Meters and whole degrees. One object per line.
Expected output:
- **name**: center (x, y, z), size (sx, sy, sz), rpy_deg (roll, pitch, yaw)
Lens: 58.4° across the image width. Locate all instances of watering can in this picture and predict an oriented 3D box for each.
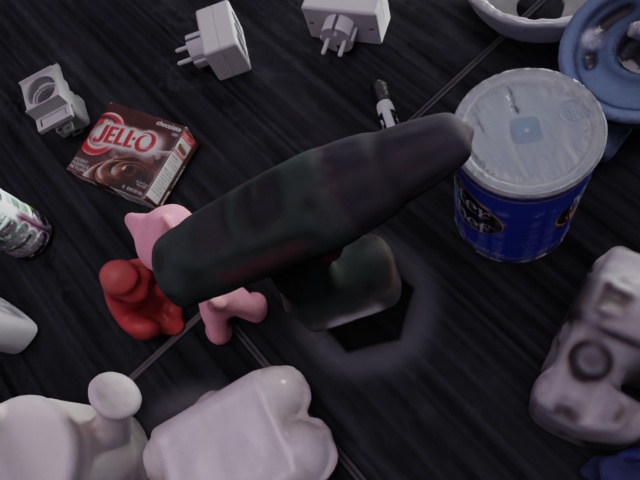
- **watering can**: center (-0.214, 0.163, 0.432), size (0.100, 0.194, 0.173), rpy_deg (31, 79, 23)

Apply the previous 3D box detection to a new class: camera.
- **camera**: center (0.238, 0.090, 0.404), size (0.136, 0.101, 0.143), rpy_deg (25, 77, 21)

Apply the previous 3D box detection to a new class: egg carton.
- **egg carton**: center (-0.066, 0.172, 0.462), size (0.150, 0.069, 0.107), rpy_deg (-31, 65, 0)

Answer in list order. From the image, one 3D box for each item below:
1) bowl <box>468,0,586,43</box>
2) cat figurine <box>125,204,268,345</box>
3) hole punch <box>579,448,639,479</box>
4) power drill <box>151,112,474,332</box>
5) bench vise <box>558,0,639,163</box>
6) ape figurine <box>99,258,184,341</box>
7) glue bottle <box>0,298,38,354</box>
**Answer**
- **bowl**: center (0.220, -0.252, 0.556), size (0.167, 0.075, 0.167), rpy_deg (-5, 68, 12)
- **cat figurine**: center (-0.114, 0.021, 0.506), size (0.067, 0.118, 0.127), rpy_deg (-37, 65, -2)
- **hole punch**: center (0.235, 0.189, 0.371), size (0.108, 0.091, 0.101), rpy_deg (1, 69, 14)
- **power drill**: center (0.004, 0.002, 0.435), size (0.229, 0.209, 0.075), rpy_deg (-20, 66, 5)
- **bench vise**: center (0.262, -0.188, 0.441), size (0.121, 0.220, 0.207), rpy_deg (18, 74, 20)
- **ape figurine**: center (-0.167, 0.046, 0.523), size (0.076, 0.092, 0.078), rpy_deg (23, 76, 21)
- **glue bottle**: center (-0.339, 0.058, 0.515), size (0.078, 0.173, 0.037), rpy_deg (29, 78, 22)
